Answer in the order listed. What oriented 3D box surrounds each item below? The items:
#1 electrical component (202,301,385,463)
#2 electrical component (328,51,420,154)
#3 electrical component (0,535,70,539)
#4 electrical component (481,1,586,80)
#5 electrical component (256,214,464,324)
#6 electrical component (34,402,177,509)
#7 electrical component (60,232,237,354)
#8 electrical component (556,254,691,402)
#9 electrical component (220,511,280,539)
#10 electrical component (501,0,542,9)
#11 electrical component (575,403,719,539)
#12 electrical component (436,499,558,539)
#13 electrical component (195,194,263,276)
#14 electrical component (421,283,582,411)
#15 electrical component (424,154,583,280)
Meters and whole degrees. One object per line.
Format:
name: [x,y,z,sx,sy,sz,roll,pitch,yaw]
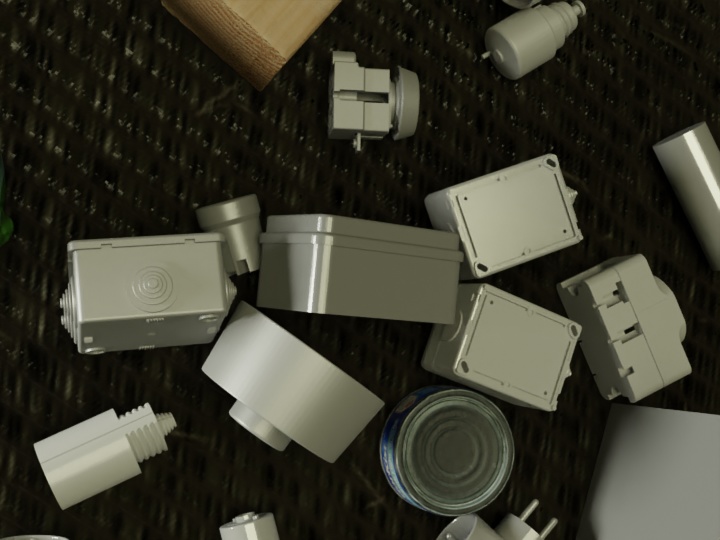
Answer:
electrical component: [-0.046,0.074,0.654,0.108,0.108,0.060,37,84,-10]
electrical component: [0.008,-0.110,0.710,0.055,0.048,0.066,1,86,-8]
electrical component: [-0.178,0.200,0.639,0.079,0.044,0.077,3,86,-16]
electrical component: [0.123,-0.164,0.747,0.078,0.040,0.040,-32,95,-15]
electrical component: [0.000,0.000,0.670,0.113,0.078,0.057,7,88,-35]
electrical component: [-0.151,0.108,0.653,0.081,0.043,0.043,-24,93,-15]
electrical component: [-0.126,0.016,0.638,0.100,0.099,0.048,-4,75,-16]
electrical component: [0.186,0.038,0.746,0.056,0.050,0.089,-24,93,-15]
electrical component: [-0.064,0.185,0.674,0.044,0.044,0.065,-13,85,-16]
electrical component: [0.109,-0.227,0.720,0.064,0.099,0.099,-37,96,-9]
electrical component: [0.217,0.148,0.677,0.060,0.186,0.105,19,82,-13]
electrical component: [0.100,0.189,0.716,0.077,0.043,0.079,45,77,-8]
electrical component: [-0.079,-0.021,0.684,0.040,0.040,0.046,-17,96,-16]
electrical component: [0.097,0.053,0.719,0.096,0.061,0.061,23,81,-21]
electrical component: [0.100,-0.036,0.721,0.096,0.061,0.061,-19,93,-15]
